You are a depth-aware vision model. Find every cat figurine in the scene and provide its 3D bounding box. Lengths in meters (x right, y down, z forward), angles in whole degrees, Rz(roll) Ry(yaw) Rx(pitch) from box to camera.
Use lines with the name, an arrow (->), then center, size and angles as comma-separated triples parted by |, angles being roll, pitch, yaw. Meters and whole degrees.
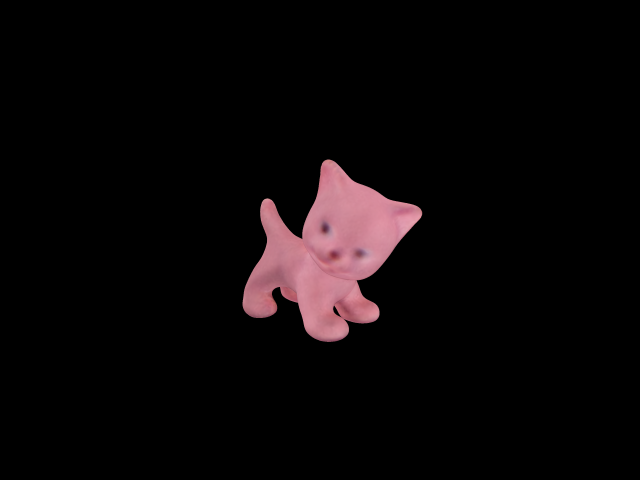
cat figurine -> 0.004, 0.001, 0.400 | 0.127, 0.118, 0.067 | 11, 17, 38
